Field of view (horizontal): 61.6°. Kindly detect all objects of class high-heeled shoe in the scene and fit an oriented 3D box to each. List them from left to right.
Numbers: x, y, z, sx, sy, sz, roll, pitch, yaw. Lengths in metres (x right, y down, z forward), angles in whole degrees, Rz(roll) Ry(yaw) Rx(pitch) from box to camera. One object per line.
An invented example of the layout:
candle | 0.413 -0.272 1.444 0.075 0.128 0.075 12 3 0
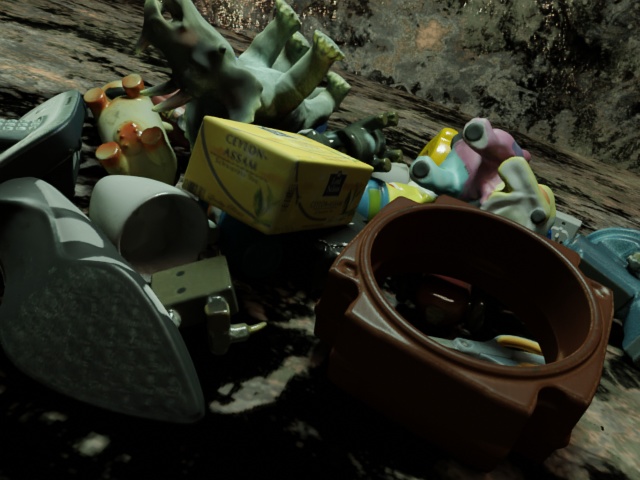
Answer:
high-heeled shoe | -0.161 0.039 0.387 0.249 0.086 0.145 42 -4 10

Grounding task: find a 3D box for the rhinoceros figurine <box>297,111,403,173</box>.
rhinoceros figurine | 0.036 -0.118 0.675 0.112 0.073 0.190 0 16 28

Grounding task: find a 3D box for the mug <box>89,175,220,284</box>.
mug | -0.151 -0.021 0.480 0.109 0.080 0.107 -6 26 -45

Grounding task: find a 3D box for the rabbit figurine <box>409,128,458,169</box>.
rabbit figurine | 0.242 -0.096 0.890 0.173 0.162 0.122 36 10 -4

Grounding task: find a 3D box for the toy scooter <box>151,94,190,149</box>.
toy scooter | -0.143 -0.142 0.747 0.183 0.075 0.135 23 14 -48

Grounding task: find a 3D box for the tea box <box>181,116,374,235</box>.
tea box | -0.030 -0.058 0.492 0.098 0.068 0.169 28 17 19

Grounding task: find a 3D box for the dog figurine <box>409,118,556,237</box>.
dog figurine | 0.215 -0.067 0.654 0.219 0.108 0.191 -6 59 -58

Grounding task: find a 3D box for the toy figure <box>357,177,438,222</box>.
toy figure | 0.079 -0.036 0.688 0.180 0.089 0.082 1 35 -18

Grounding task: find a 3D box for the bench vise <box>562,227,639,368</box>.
bench vise | 0.408 0.062 0.671 0.224 0.128 0.240 32 31 24

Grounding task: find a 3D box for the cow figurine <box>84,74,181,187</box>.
cow figurine | -0.212 -0.119 0.621 0.085 0.127 0.195 -23 53 -10

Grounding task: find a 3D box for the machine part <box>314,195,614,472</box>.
machine part | 0.114 0.056 0.428 0.201 0.087 0.201 27 43 18

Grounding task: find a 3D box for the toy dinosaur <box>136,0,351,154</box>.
toy dinosaur | -0.063 -0.163 0.654 0.131 0.192 0.404 47 7 9

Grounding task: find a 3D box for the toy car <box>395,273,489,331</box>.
toy car | 0.143 0.040 0.593 0.089 0.053 0.202 17 22 14

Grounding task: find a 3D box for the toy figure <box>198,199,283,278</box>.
toy figure | -0.086 -0.018 0.542 0.064 0.057 0.155 -26 38 -12

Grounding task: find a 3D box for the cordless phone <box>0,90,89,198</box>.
cordless phone | -0.336 -0.109 0.538 0.184 0.088 0.147 4 27 -22

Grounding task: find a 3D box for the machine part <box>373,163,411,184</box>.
machine part | 0.042 -0.095 0.795 0.243 0.079 0.079 13 23 -12

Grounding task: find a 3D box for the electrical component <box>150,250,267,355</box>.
electrical component | -0.089 0.048 0.418 0.078 0.045 0.102 -20 32 -13

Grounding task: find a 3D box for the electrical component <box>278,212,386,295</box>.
electrical component | -0.001 -0.002 0.577 0.115 0.058 0.134 -3 31 -45
